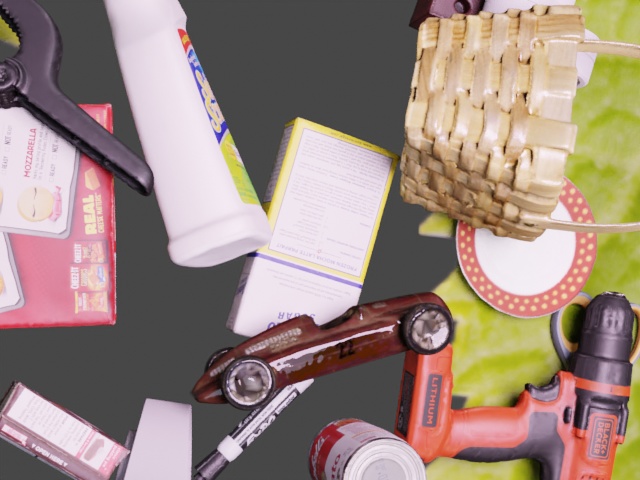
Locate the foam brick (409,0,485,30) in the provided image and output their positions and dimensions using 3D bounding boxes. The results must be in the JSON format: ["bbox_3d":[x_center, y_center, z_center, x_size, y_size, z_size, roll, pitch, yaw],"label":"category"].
[{"bbox_3d":[0.116,-0.208,0.885,0.053,0.051,0.078,19,83,-13],"label":"foam brick"}]

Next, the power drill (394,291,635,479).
[{"bbox_3d":[0.162,0.123,0.870,0.187,0.057,0.184,9,88,-7],"label":"power drill"}]

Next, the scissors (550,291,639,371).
[{"bbox_3d":[0.210,0.130,0.915,0.096,0.016,0.201,36,80,-8],"label":"scissors"}]

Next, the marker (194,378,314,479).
[{"bbox_3d":[-0.054,0.148,0.847,0.121,0.020,0.020,-44,98,-12],"label":"marker"}]

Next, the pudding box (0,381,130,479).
[{"bbox_3d":[-0.189,0.139,0.766,0.090,0.114,0.039,33,77,-11],"label":"pudding box"}]

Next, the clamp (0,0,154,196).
[{"bbox_3d":[-0.227,-0.099,0.736,0.164,0.036,0.210,-21,79,-18],"label":"clamp"}]

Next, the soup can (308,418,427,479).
[{"bbox_3d":[0.035,0.178,0.825,0.068,0.102,0.068,0,89,-14],"label":"soup can"}]

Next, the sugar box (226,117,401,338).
[{"bbox_3d":[-0.006,0.001,0.852,0.093,0.048,0.176,18,87,-14],"label":"sugar box"}]

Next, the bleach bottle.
[{"bbox_3d":[-0.110,-0.107,0.792,0.068,0.102,0.251,-21,83,8],"label":"bleach bottle"}]

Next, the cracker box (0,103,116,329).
[{"bbox_3d":[-0.258,-0.016,0.777,0.213,0.072,0.164,-1,86,-13],"label":"cracker box"}]
